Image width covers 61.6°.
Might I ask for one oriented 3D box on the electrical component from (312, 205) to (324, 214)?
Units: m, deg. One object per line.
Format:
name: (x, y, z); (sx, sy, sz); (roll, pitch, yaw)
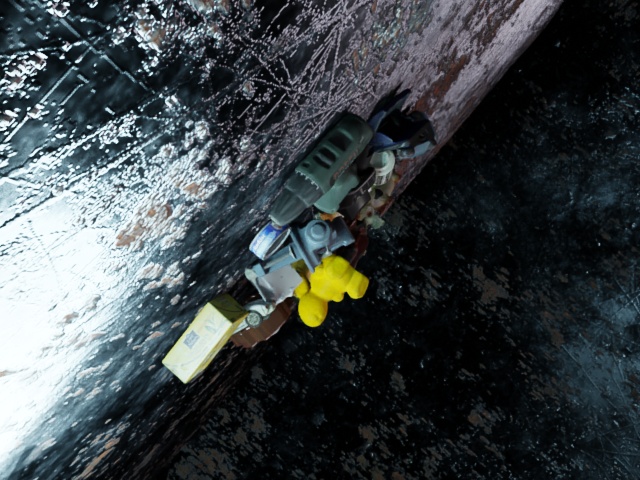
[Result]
electrical component: (0.023, -0.112, 1.107); (0.075, 0.048, 0.119); (-47, 172, -27)

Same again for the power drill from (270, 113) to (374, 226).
power drill: (0.003, -0.106, 0.949); (0.232, 0.086, 0.207); (-52, 165, -2)

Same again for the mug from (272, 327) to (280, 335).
mug: (-0.136, 0.195, 1.411); (0.107, 0.110, 0.080); (-30, 144, 3)

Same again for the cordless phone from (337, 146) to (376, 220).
cordless phone: (0.082, -0.152, 1.206); (0.146, 0.089, 0.184); (-46, 162, -45)

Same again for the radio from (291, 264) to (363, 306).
radio: (0.028, 0.137, 1.694); (0.229, 0.073, 0.131); (-22, 153, -49)

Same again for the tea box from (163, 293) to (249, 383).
tea box: (-0.233, 0.198, 1.101); (0.169, 0.068, 0.098); (-52, 173, 11)

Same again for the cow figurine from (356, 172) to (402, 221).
cow figurine: (0.143, -0.134, 1.526); (0.195, 0.127, 0.085); (-62, -178, -34)

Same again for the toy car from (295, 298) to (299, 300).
toy car: (-0.082, 0.131, 1.499); (0.089, 0.053, 0.202); (-41, 153, 31)

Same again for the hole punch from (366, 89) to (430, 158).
hole punch: (0.145, -0.240, 1.107); (0.116, 0.092, 0.142); (-11, -151, 49)

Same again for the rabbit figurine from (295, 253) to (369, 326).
rabbit figurine: (0.001, 0.116, 1.261); (0.121, 0.163, 0.173); (37, 79, -41)

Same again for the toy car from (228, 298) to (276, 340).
toy car: (-0.185, 0.182, 1.177); (0.202, 0.056, 0.073); (-30, 179, 15)

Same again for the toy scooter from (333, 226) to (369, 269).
toy scooter: (0.073, 0.033, 1.401); (0.135, 0.075, 0.183); (-58, 179, -29)

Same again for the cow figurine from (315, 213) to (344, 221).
cow figurine: (0.040, -0.079, 1.333); (0.167, 0.068, 0.098); (-44, 178, -29)

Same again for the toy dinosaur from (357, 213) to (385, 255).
toy dinosaur: (0.073, -0.003, 1.768); (0.405, 0.131, 0.192); (-37, 155, -40)

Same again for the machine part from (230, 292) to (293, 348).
machine part: (-0.148, 0.184, 1.298); (0.179, 0.056, 0.179); (-30, -158, 13)

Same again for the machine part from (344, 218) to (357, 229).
machine part: (0.014, 0.002, 1.505); (0.201, 0.087, 0.201); (-47, 173, -3)

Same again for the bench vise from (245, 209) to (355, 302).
bench vise: (-0.047, 0.021, 1.151); (0.241, 0.128, 0.223); (-29, -178, -1)

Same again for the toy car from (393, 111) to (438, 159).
toy car: (0.216, -0.251, 1.365); (0.162, 0.109, 0.103); (-34, -177, -34)
